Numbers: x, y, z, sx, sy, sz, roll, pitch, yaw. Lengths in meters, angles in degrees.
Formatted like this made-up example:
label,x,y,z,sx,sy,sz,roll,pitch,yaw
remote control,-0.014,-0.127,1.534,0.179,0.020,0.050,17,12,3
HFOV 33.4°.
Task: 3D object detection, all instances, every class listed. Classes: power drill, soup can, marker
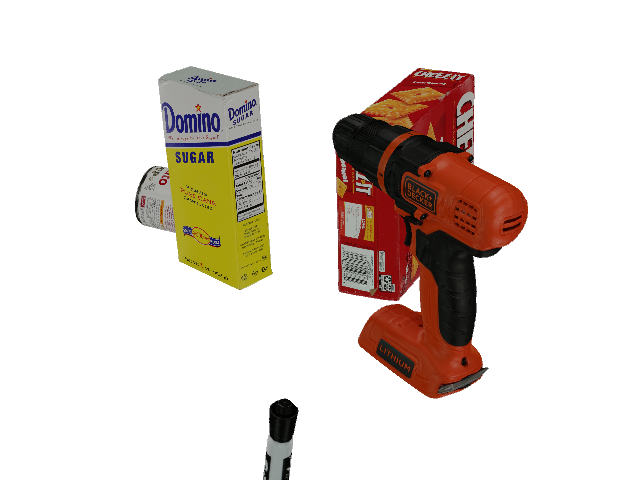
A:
label,x,y,z,sx,sy,sz,roll,pitch,yaw
power drill,0.070,0.010,0.804,0.057,0.188,0.185,-20,36,-31
soup can,-0.137,-0.037,1.136,0.102,0.068,0.068,14,4,17
marker,-0.029,0.156,0.722,0.020,0.121,0.020,5,32,-3

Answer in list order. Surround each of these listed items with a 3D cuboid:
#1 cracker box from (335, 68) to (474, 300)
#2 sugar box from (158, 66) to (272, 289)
label,x,y,z,sx,sy,sz,roll,pitch,yaw
cracker box,0.089,-0.060,1.046,0.072,0.164,0.213,10,28,24
sugar box,-0.090,-0.054,0.919,0.048,0.176,0.093,-27,33,-37
